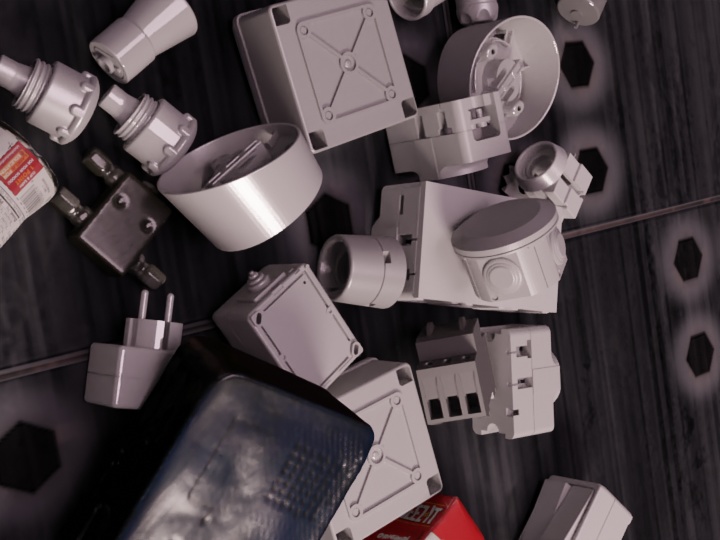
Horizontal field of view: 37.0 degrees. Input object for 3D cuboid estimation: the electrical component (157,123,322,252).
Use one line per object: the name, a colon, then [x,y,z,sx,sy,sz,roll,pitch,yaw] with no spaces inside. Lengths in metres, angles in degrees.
electrical component: [-0.078,-0.061,0.721,0.099,0.099,0.064,-52,124,-26]

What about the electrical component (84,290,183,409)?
electrical component: [-0.137,0.052,0.704,0.066,0.047,0.076,10,83,-37]

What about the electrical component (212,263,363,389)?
electrical component: [-0.056,0.039,0.756,0.062,0.061,0.096,-44,114,-29]

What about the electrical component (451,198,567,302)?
electrical component: [0.112,-0.016,0.795,0.080,0.080,0.051,-37,116,-32]

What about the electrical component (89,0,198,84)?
electrical component: [-0.145,-0.154,0.706,0.065,0.044,0.044,-48,116,-22]

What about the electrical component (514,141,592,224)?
electrical component: [0.165,-0.078,0.927,0.055,0.048,0.066,41,66,-37]

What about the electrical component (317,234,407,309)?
electrical component: [0.000,0.000,0.805,0.047,0.055,0.055,5,86,-33]

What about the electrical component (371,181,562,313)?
electrical component: [0.087,-0.015,0.865,0.150,0.062,0.089,7,85,-37]

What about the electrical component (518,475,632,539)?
electrical component: [0.180,0.232,0.932,0.061,0.062,0.096,45,64,-28]

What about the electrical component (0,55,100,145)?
electrical component: [-0.196,-0.110,0.665,0.062,0.048,0.048,27,73,-26]

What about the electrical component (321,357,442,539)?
electrical component: [-0.005,0.134,0.797,0.109,0.056,0.108,-23,103,-35]

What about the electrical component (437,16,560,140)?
electrical component: [0.112,-0.156,0.881,0.099,0.064,0.099,-7,100,-47]

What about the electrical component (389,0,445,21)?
electrical component: [0.051,-0.225,0.856,0.046,0.040,0.040,-37,111,-38]

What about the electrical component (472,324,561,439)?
electrical component: [0.130,0.092,0.904,0.056,0.050,0.089,-3,91,-37]

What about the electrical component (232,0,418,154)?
electrical component: [-0.024,-0.147,0.786,0.109,0.056,0.108,-25,104,-35]

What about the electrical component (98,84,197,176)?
electrical component: [-0.142,-0.095,0.706,0.062,0.048,0.048,39,67,-22]

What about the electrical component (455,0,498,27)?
electrical component: [0.095,-0.235,0.892,0.035,0.035,0.061,-10,94,-37]

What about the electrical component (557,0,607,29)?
electrical component: [0.208,-0.258,0.974,0.040,0.040,0.078,37,68,-31]

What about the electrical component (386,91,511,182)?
electrical component: [0.067,-0.102,0.834,0.050,0.089,0.055,-18,100,-36]
